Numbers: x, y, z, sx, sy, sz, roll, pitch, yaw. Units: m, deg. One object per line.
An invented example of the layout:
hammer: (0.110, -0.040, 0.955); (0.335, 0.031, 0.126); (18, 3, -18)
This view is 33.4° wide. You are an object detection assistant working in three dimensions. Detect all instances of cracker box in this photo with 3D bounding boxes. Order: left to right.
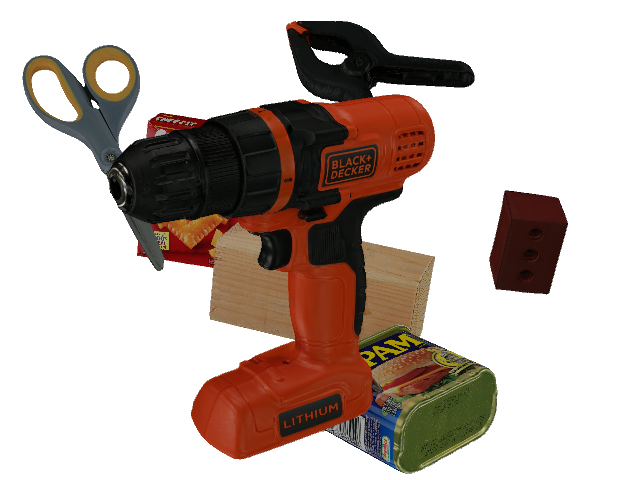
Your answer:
cracker box: (-0.183, -0.071, 1.603); (0.164, 0.214, 0.072); (10, 19, 6)

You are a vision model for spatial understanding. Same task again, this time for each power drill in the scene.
power drill: (-0.025, 0.019, 0.558); (0.184, 0.188, 0.057); (-13, 33, -33)

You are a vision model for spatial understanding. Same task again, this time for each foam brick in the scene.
foam brick: (0.190, 0.002, 0.983); (0.053, 0.078, 0.051); (6, 30, -2)

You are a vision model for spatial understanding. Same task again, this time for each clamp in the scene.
clamp: (0.046, -0.149, 0.936); (0.120, 0.172, 0.039); (-36, -25, -21)

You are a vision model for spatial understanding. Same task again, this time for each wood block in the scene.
wood block: (0.001, 0.049, 1.085); (0.206, 0.091, 0.090); (13, 22, 13)

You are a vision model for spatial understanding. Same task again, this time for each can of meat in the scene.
can of meat: (0.055, 0.104, 0.709); (0.101, 0.057, 0.084); (-19, 28, -39)

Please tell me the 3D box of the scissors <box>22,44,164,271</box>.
scissors: (-0.145, -0.075, 0.802); (0.096, 0.202, 0.016); (-36, -17, -22)
